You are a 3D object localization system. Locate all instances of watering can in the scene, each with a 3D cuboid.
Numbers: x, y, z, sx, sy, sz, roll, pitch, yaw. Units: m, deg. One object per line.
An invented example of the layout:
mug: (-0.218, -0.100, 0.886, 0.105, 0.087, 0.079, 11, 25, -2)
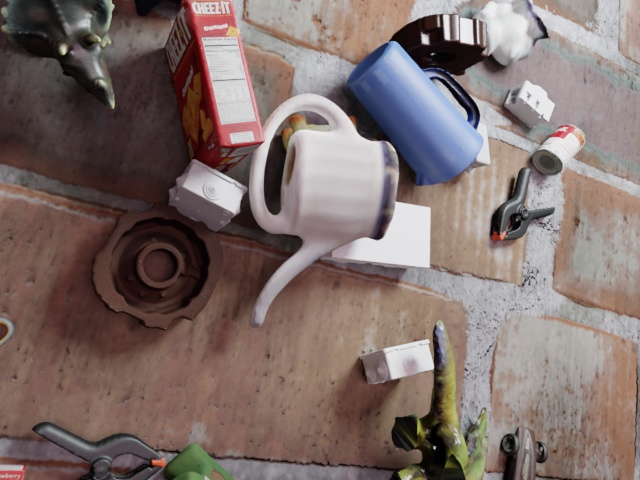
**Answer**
watering can: (0.002, -0.039, 0.771, 0.224, 0.104, 0.346, 5, 94, -14)

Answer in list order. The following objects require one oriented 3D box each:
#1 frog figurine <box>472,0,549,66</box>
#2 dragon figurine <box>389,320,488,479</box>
frog figurine: (0.369, -0.426, 1.075, 0.159, 0.124, 0.136, -25, 104, 10)
dragon figurine: (0.220, 0.335, 0.848, 0.242, 0.122, 0.411, 13, 85, -56)
